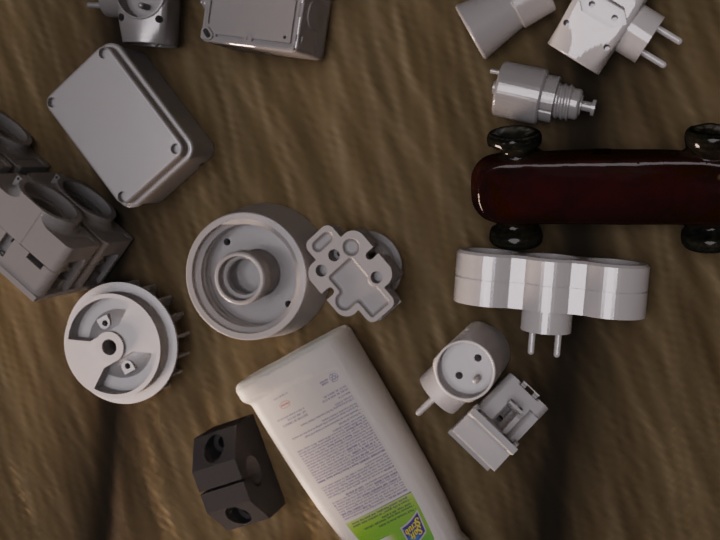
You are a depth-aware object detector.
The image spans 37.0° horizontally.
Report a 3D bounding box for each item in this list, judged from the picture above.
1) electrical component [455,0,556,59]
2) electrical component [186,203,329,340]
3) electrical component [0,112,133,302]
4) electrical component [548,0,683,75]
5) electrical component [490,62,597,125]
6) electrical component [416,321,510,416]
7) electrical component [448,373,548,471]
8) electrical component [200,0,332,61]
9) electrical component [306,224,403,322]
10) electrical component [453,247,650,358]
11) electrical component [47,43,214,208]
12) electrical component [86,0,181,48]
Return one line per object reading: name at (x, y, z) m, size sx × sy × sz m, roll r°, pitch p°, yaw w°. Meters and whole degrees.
electrical component at (0.107, -0.187, 0.774) m, size 0.065 × 0.044 × 0.044 m, roll -29°, pitch 88°, yaw 11°
electrical component at (-0.083, 0.003, 0.835) m, size 0.108 × 0.060 × 0.108 m, roll 2°, pitch 96°, yaw 15°
electrical component at (-0.283, -0.063, 0.860) m, size 0.186 × 0.105 × 0.060 m, roll 40°, pitch 104°, yaw 8°
electrical component at (0.186, -0.171, 0.752) m, size 0.079 × 0.043 × 0.077 m, roll 34°, pitch 105°, yaw 7°
electrical component at (0.130, -0.124, 0.774) m, size 0.078 × 0.040 × 0.040 m, roll 14°, pitch 99°, yaw 13°
electrical component at (0.071, 0.079, 0.792) m, size 0.079 × 0.077 × 0.043 m, roll -45°, pitch 83°, yaw 15°
electrical component at (0.103, 0.111, 0.792) m, size 0.064 × 0.081 × 0.042 m, roll -44°, pitch 83°, yaw -7°
electrical component at (-0.074, -0.196, 0.815) m, size 0.096 × 0.061 × 0.061 m, roll 11°, pitch 97°, yaw 21°
electrical component at (0.000, 0.000, 0.814) m, size 0.058 × 0.057 × 0.078 m, roll -42°, pitch 84°, yaw 15°
electrical component at (0.136, 0.026, 0.781) m, size 0.138 × 0.052 × 0.073 m, roll 5°, pitch 97°, yaw 15°
electrical component at (-0.182, -0.114, 0.852) m, size 0.078 × 0.057 × 0.113 m, roll -39°, pitch 85°, yaw 16°
electrical component at (-0.180, -0.217, 0.847) m, size 0.079 × 0.044 × 0.077 m, roll 6°, pitch 97°, yaw 15°
